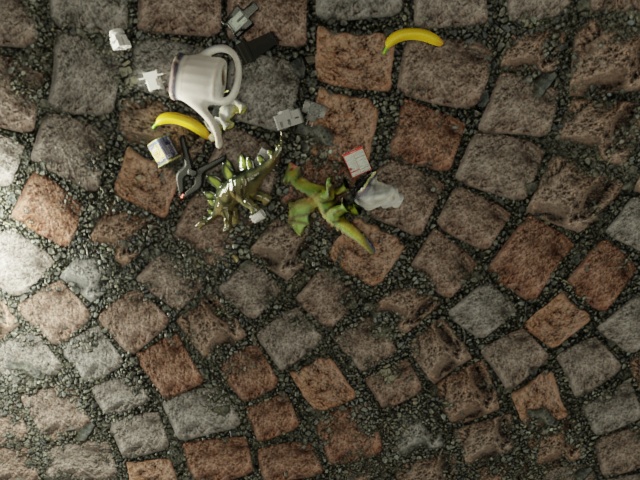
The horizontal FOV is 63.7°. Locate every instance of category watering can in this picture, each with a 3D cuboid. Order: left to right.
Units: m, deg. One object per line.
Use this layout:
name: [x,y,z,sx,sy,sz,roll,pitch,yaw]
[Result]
watering can: [-0.366,-0.459,1.604,0.224,0.103,0.352,7,76,4]

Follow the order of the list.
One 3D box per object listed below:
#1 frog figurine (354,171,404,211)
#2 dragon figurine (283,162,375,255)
frog figurine: [0.198,-0.142,1.733,0.158,0.126,0.135,38,129,-17]
dragon figurine: [0.005,-0.089,1.770,0.241,0.124,0.407,-21,103,23]
